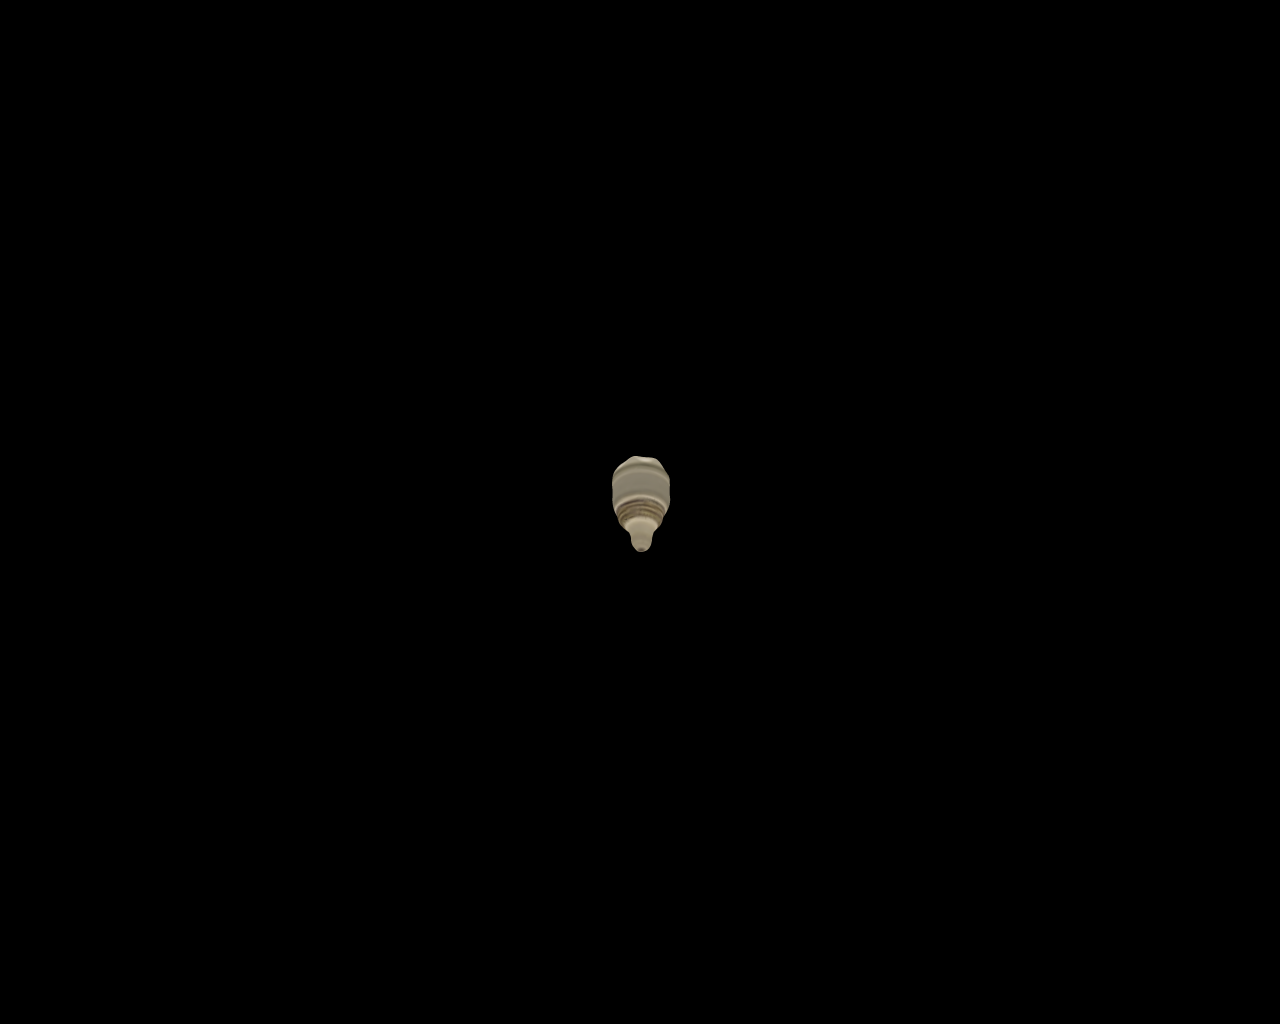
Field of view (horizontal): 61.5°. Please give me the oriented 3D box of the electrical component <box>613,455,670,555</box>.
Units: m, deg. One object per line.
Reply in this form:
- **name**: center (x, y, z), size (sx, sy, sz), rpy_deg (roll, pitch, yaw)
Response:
- **electrical component**: center (0.001, -0.003, 0.650), size (0.035, 0.061, 0.035), rpy_deg (0, -33, 0)
